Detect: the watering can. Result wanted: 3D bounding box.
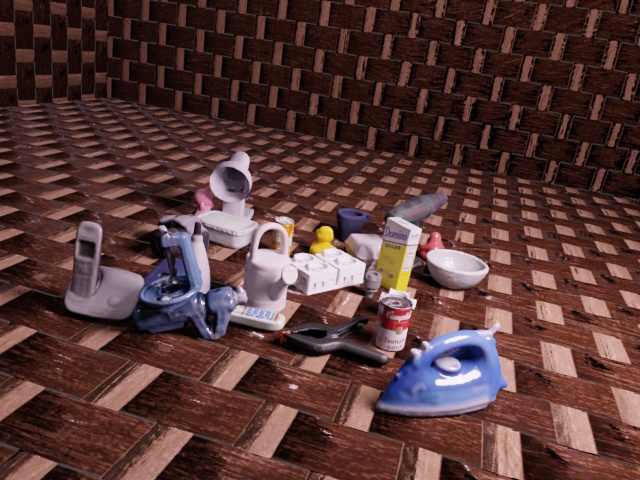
[{"bbox_3d":[-0.109,0.058,1.253,0.172,0.194,0.101,20,23,28],"label":"watering can"}]

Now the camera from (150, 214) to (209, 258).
[{"bbox_3d":[-0.376,-0.014,1.473,0.142,0.101,0.137,20,23,29],"label":"camera"}]

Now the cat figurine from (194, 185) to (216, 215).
[{"bbox_3d":[-0.348,-0.106,1.714,0.067,0.118,0.127,6,20,-6],"label":"cat figurine"}]

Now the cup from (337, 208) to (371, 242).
[{"bbox_3d":[0.101,-0.042,1.761,0.118,0.095,0.091,-5,24,-34],"label":"cup"}]

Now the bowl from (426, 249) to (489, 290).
[{"bbox_3d":[0.362,0.088,1.544,0.167,0.075,0.167,8,20,-3],"label":"bowl"}]

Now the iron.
[{"bbox_3d":[0.218,0.223,1.015,0.259,0.141,0.118,-3,23,-30],"label":"iron"}]

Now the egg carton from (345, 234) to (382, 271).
[{"bbox_3d":[0.135,0.032,1.611,0.107,0.069,0.150,2,21,-19],"label":"egg carton"}]

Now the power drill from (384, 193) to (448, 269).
[{"bbox_3d":[0.266,-0.029,1.627,0.230,0.208,0.075,-10,27,-42],"label":"power drill"}]

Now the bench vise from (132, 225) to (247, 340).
[{"bbox_3d":[-0.249,0.077,1.103,0.208,0.220,0.121,-2,22,-27],"label":"bench vise"}]

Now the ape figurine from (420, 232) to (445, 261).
[{"bbox_3d":[0.338,0.019,1.698,0.078,0.092,0.076,8,20,-1],"label":"ape figurine"}]

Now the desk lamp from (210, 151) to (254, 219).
[{"bbox_3d":[-0.260,-0.154,1.740,0.118,0.213,0.203,8,20,0],"label":"desk lamp"}]

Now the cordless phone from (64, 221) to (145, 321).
[{"bbox_3d":[-0.420,0.061,1.124,0.147,0.185,0.094,9,20,2],"label":"cordless phone"}]

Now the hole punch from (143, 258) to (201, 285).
[{"bbox_3d":[-0.316,0.096,1.212,0.108,0.091,0.101,18,22,23],"label":"hole punch"}]

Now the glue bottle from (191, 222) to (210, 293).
[{"bbox_3d":[-0.275,0.041,1.258,0.078,0.173,0.037,19,22,27],"label":"glue bottle"}]

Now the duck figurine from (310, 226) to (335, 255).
[{"bbox_3d":[0.015,0.006,1.607,0.078,0.086,0.104,-1,22,-26],"label":"duck figurine"}]
